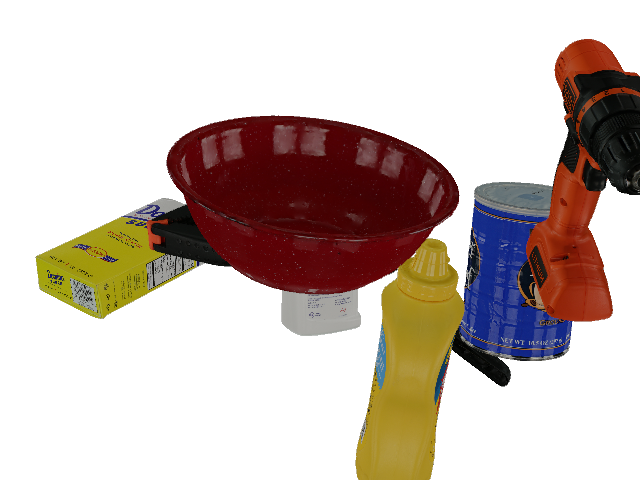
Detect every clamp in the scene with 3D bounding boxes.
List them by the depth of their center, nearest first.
[{"bbox_3d":[-0.043,-0.019,0.929,0.210,0.036,0.164,-2,32,-2],"label":"clamp"},{"bbox_3d":[0.138,0.102,1.162,0.120,0.171,0.039,3,-44,-6],"label":"clamp"}]

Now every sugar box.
[{"bbox_3d":[-0.189,0.013,1.083,0.093,0.048,0.175,21,37,32],"label":"sugar box"}]

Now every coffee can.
[{"bbox_3d":[0.185,0.026,0.976,0.103,0.140,0.103,4,16,-1],"label":"coffee can"}]

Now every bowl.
[{"bbox_3d":[-0.007,-0.016,0.598,0.162,0.055,0.162,6,27,-3],"label":"bowl"}]

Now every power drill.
[{"bbox_3d":[0.203,-0.034,0.793,0.057,0.188,0.184,3,35,-2],"label":"power drill"}]

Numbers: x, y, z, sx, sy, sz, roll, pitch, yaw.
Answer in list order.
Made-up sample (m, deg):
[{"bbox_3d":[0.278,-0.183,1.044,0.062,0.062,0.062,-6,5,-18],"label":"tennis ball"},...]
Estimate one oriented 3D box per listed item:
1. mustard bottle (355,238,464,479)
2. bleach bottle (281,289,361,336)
[{"bbox_3d":[0.065,0.086,0.755,0.058,0.192,0.096,10,28,6],"label":"mustard bottle"},{"bbox_3d":[0.006,-0.012,1.308,0.102,0.251,0.068,-7,20,-30],"label":"bleach bottle"}]
